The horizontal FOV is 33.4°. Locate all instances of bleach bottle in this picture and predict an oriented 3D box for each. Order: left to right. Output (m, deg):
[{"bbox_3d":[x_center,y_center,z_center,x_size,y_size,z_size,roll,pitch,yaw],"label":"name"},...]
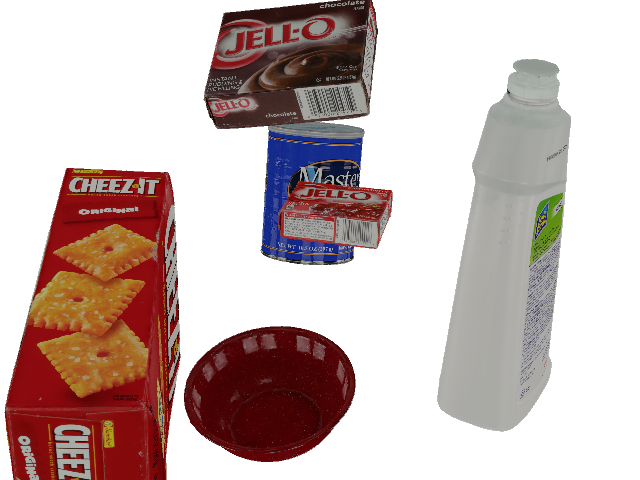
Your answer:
[{"bbox_3d":[0.129,0.001,0.712,0.068,0.251,0.102,16,32,23],"label":"bleach bottle"}]

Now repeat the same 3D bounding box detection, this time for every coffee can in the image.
[{"bbox_3d":[-0.009,-0.053,1.145,0.103,0.140,0.103,4,11,-1],"label":"coffee can"}]

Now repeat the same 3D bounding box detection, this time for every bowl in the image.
[{"bbox_3d":[-0.045,0.155,1.009,0.162,0.055,0.162,-4,38,3],"label":"bowl"}]

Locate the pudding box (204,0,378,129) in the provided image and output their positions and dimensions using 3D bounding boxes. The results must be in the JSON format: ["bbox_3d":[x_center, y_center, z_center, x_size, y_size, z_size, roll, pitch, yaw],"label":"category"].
[{"bbox_3d":[-0.019,-0.124,0.747,0.113,0.090,0.039,-2,-39,11],"label":"pudding box"}]

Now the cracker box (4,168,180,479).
[{"bbox_3d":[-0.117,0.082,0.593,0.072,0.164,0.213,1,33,-5],"label":"cracker box"}]

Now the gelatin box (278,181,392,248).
[{"bbox_3d":[0.014,-0.025,0.941,0.089,0.030,0.073,7,25,11],"label":"gelatin box"}]
